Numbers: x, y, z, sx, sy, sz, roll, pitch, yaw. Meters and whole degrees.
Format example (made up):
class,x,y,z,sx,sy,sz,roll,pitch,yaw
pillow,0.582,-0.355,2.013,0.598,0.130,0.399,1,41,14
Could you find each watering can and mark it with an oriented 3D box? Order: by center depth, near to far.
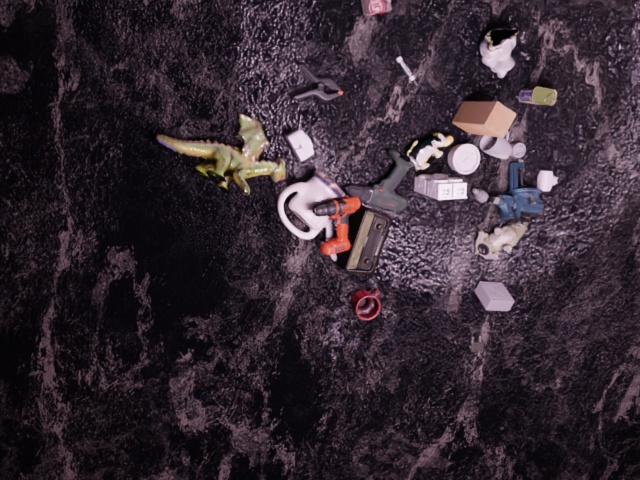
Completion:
class,x,y,z,sx,sy,sz,roll,pitch,yaw
watering can,0.005,-0.088,1.740,0.225,0.105,0.342,-50,125,-3

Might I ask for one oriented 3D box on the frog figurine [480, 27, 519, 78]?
class,x,y,z,sx,sy,sz,roll,pitch,yaw
frog figurine,0.629,-0.657,1.804,0.138,0.124,0.156,-50,147,-9

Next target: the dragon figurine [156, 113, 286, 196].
class,x,y,z,sx,sy,sz,roll,pitch,yaw
dragon figurine,-0.278,-0.289,1.626,0.406,0.122,0.245,36,74,-22
